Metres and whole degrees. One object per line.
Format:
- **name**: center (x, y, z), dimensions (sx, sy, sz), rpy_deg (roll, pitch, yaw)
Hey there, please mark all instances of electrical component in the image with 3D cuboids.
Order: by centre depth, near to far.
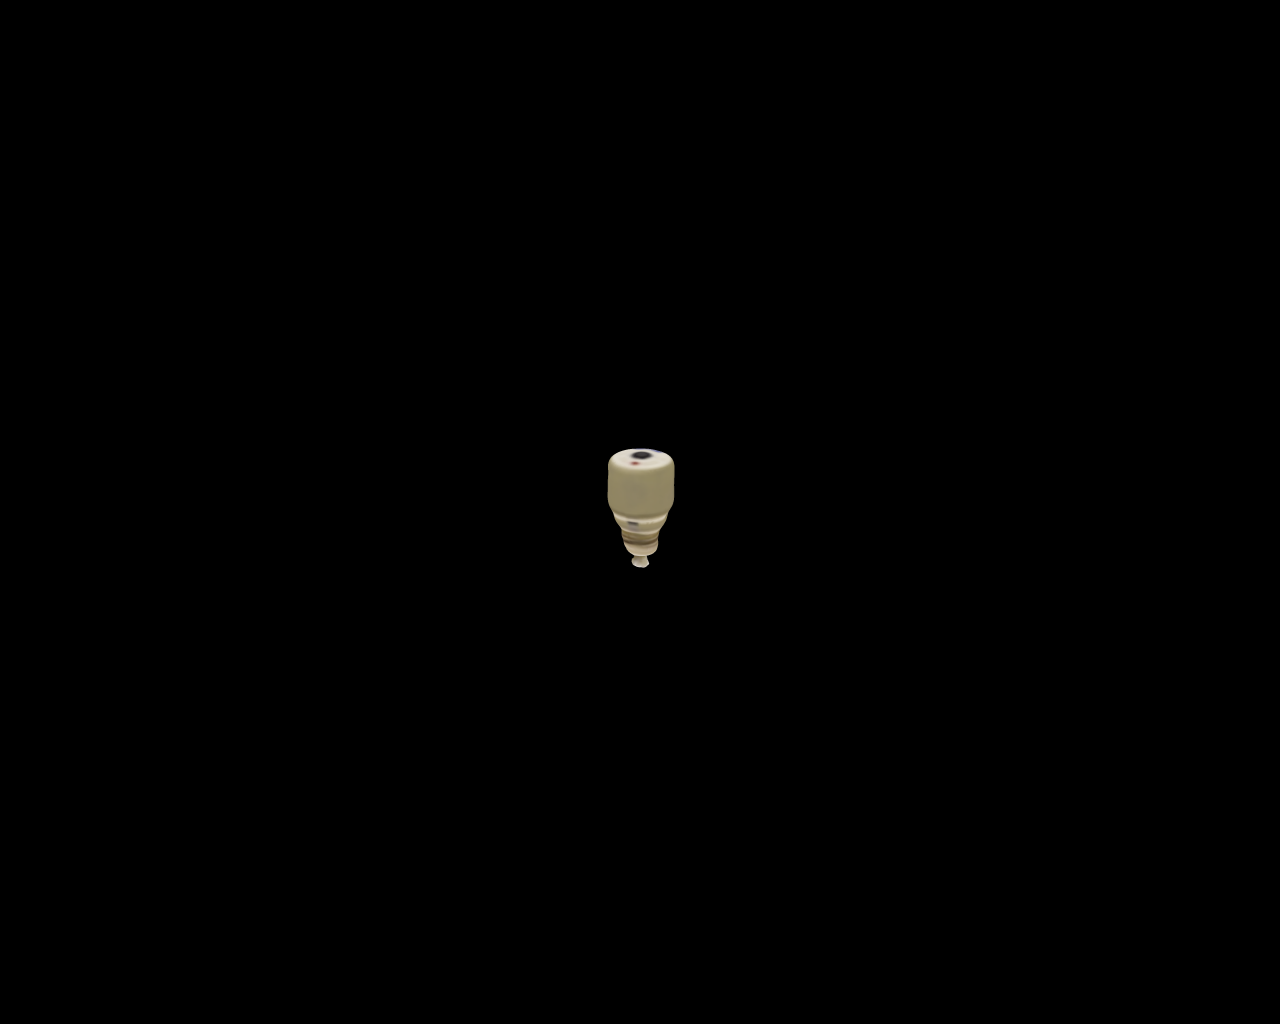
- **electrical component**: center (0.001, -0.003, 0.650), dimensions (0.040, 0.078, 0.040), rpy_deg (0, 23, 0)
